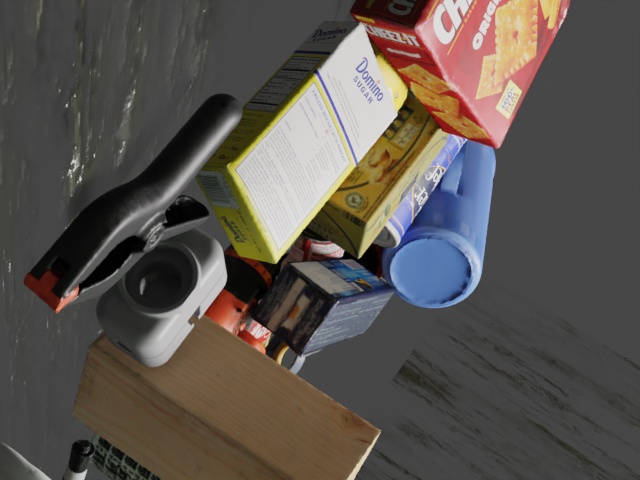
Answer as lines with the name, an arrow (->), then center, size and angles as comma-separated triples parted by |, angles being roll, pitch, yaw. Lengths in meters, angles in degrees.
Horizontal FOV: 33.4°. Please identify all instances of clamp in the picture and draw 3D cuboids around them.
clamp -> -0.108, -0.021, 0.657 | 0.171, 0.039, 0.120 | -44, 161, -48

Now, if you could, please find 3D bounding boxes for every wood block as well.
wood block -> -0.073, 0.139, 0.805 | 0.090, 0.206, 0.090 | -45, 163, -48

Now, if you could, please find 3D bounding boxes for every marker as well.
marker -> -0.209, 0.210, 0.890 | 0.020, 0.020, 0.121 | -42, 160, -54

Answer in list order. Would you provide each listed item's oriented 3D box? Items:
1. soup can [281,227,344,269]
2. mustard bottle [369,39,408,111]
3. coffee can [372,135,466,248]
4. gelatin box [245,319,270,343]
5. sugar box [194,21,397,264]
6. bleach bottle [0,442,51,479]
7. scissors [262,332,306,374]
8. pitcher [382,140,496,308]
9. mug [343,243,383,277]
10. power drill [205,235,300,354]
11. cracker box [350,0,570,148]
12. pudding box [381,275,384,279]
soup can -> -0.007, 0.001, 1.067 | 0.068, 0.068, 0.102 | -50, 167, -33
mustard bottle -> 0.002, -0.082, 0.905 | 0.191, 0.058, 0.096 | -53, 158, -22
coffee can -> 0.075, -0.077, 1.113 | 0.140, 0.103, 0.103 | -56, 168, -13
gelatin box -> -0.064, 0.077, 1.119 | 0.073, 0.030, 0.089 | -60, 168, 13
sugar box -> -0.015, -0.077, 0.799 | 0.176, 0.048, 0.093 | -52, 134, -32
bleach bottle -> -0.263, 0.251, 0.674 | 0.250, 0.068, 0.103 | -50, 166, -24
scissors -> -0.071, 0.167, 1.233 | 0.016, 0.096, 0.202 | 18, 107, -34
pitcher -> 0.136, -0.041, 1.227 | 0.145, 0.149, 0.242 | -24, -153, 23
mug -> 0.013, 0.040, 1.225 | 0.117, 0.093, 0.081 | -30, 164, -18
power drill -> -0.081, 0.074, 0.981 | 0.184, 0.057, 0.188 | -53, 165, -31
cracker box -> 0.129, -0.198, 0.897 | 0.164, 0.072, 0.213 | -63, 148, -8
pudding box -> 0.083, -0.005, 1.371 | 0.113, 0.090, 0.039 | -50, 164, -29
